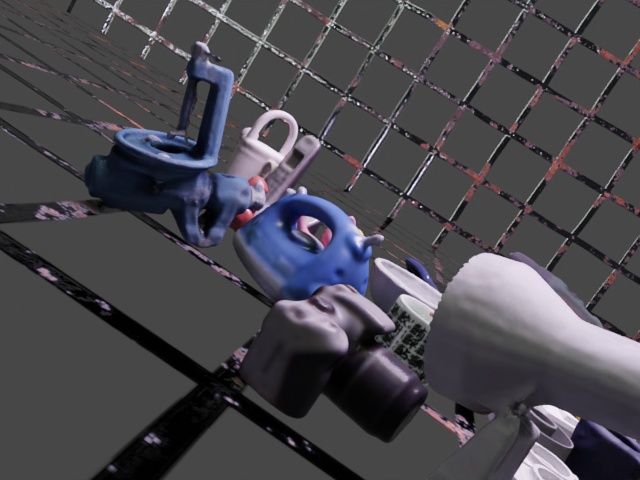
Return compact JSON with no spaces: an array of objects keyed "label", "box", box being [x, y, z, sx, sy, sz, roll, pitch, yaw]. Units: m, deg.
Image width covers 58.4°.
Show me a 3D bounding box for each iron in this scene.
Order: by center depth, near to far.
[{"label":"iron","box":[-0.023,0.000,0.769,0.119,0.141,0.257,22,15,-46]}]

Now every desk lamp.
[{"label":"desk lamp","box":[0.149,0.140,0.418,0.118,0.213,0.202,20,16,-50]}]

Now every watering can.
[{"label":"watering can","box":[-0.119,-0.166,1.110,0.172,0.194,0.101,38,12,30]}]

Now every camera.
[{"label":"camera","box":[0.027,0.110,0.514,0.136,0.101,0.144,37,11,24]}]

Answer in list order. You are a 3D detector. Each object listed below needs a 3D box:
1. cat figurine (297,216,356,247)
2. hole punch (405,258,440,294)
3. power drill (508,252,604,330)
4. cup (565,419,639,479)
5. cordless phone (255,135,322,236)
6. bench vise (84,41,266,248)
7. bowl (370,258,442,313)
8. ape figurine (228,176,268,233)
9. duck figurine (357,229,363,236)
[{"label":"cat figurine","box":[0.008,0.003,0.913,0.128,0.117,0.067,29,10,-17]},{"label":"hole punch","box":[0.195,0.099,1.102,0.101,0.091,0.108,28,11,-23]},{"label":"power drill","box":[0.410,0.165,1.099,0.229,0.208,0.076,37,11,22]},{"label":"cup","box":[0.337,0.276,0.679,0.092,0.095,0.117,29,11,-17]},{"label":"cordless phone","box":[-0.042,-0.087,0.998,0.147,0.185,0.094,40,13,38]},{"label":"bench vise","box":[-0.150,-0.115,0.704,0.121,0.219,0.208,40,13,38]},{"label":"bowl","box":[0.145,0.105,0.964,0.167,0.074,0.167,31,10,-6]},{"label":"ape figurine","box":[-0.116,-0.059,0.907,0.076,0.092,0.078,35,10,15]},{"label":"duck figurine","box":[0.044,0.014,1.058,0.077,0.086,0.105,37,11,25]}]
